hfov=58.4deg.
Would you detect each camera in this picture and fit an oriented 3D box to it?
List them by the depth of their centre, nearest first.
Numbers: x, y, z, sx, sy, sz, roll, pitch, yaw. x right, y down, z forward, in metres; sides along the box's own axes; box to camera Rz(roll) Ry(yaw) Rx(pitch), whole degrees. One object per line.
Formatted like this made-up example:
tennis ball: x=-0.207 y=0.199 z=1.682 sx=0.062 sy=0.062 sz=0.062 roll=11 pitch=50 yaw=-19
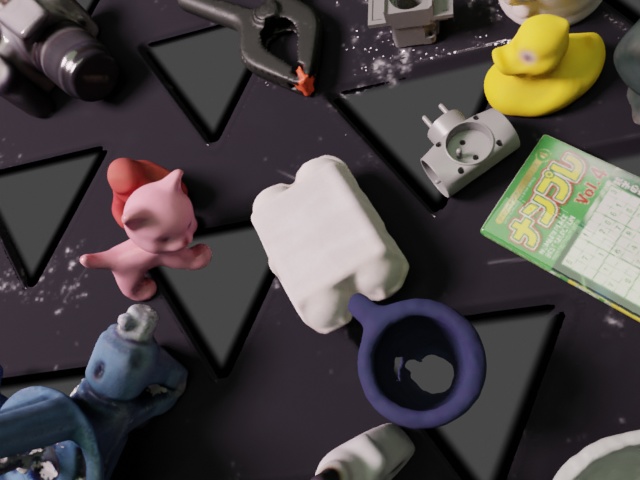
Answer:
camera: x=-0.308 y=-0.208 z=0.649 sx=0.136 sy=0.101 sz=0.143 roll=39 pitch=87 yaw=23

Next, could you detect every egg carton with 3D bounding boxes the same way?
egg carton: x=0.005 y=0.002 z=0.511 sx=0.107 sy=0.069 sz=0.150 roll=-33 pitch=67 yaw=4

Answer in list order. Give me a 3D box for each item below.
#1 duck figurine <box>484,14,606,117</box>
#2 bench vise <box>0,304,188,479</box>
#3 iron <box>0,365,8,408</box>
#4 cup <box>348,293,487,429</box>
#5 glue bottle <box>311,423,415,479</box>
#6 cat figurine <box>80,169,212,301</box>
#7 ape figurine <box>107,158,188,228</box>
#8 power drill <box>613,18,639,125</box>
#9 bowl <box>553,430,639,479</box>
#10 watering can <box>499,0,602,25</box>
duck figurine: x=0.195 y=-0.161 z=0.498 sx=0.104 sy=0.086 sz=0.077 roll=-17 pitch=69 yaw=11
bench vise: x=-0.217 y=0.138 z=0.450 sx=0.121 sy=0.220 sz=0.207 roll=10 pitch=76 yaw=19
iron: x=-0.357 y=0.240 z=0.502 sx=0.118 sy=0.142 sz=0.258 roll=25 pitch=81 yaw=22
cup: x=0.072 y=0.091 z=0.450 sx=0.117 sy=0.095 sz=0.092 roll=41 pitch=88 yaw=23
glue bottle: x=0.022 y=0.163 z=0.399 sx=0.078 sy=0.173 sz=0.037 roll=-44 pitch=67 yaw=0
cat figurine: x=-0.162 y=-0.005 z=0.535 sx=0.128 sy=0.118 sz=0.067 roll=-31 pitch=67 yaw=5
ape figurine: x=-0.177 y=-0.050 z=0.567 sx=0.077 sy=0.092 sz=0.076 roll=-15 pitch=70 yaw=11
power drill: x=0.299 y=-0.168 z=0.403 sx=0.229 sy=0.209 sz=0.075 roll=-43 pitch=67 yaw=0
bowl: x=0.226 y=0.212 z=0.379 sx=0.167 sy=0.075 sz=0.167 roll=-5 pitch=72 yaw=15
watering can: x=0.202 y=-0.282 z=0.475 sx=0.100 sy=0.194 sz=0.173 roll=11 pitch=77 yaw=19
